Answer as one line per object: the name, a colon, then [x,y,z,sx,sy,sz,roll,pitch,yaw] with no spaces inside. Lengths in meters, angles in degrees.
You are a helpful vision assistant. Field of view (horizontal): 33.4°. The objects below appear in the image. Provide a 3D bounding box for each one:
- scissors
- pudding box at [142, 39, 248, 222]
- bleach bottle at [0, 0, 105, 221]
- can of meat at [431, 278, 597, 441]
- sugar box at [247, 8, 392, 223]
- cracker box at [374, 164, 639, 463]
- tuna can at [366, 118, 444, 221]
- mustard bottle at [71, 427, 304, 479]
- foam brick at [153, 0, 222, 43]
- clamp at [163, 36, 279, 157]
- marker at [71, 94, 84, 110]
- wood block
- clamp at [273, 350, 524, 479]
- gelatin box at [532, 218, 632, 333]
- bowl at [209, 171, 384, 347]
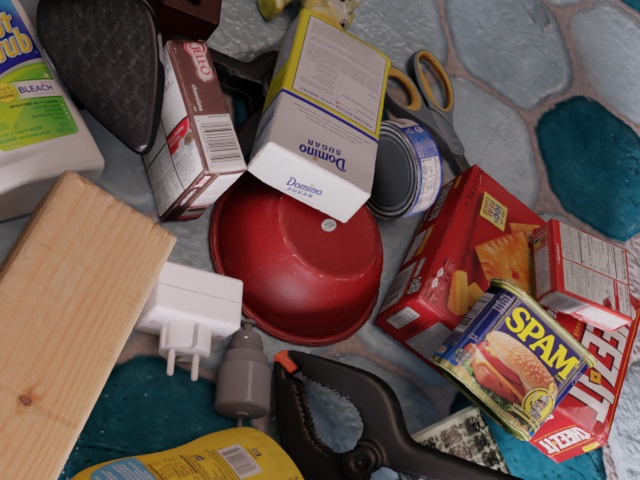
scissors: [0.108,-0.092,1.005,0.096,0.016,0.202,-1,67,-31]
pudding box: [-0.105,-0.082,0.816,0.039,0.090,0.113,-6,70,-34]
bleach bottle: [-0.253,-0.139,0.769,0.102,0.068,0.251,-20,76,-42]
can of meat: [0.148,0.094,0.827,0.102,0.057,0.084,42,83,-11]
sugar box: [0.003,-0.104,0.866,0.093,0.048,0.176,27,47,-16]
cracker box: [0.172,0.063,0.929,0.213,0.072,0.164,38,52,-11]
tuna can: [0.066,-0.061,0.916,0.033,0.086,0.086,-14,74,-38]
mustard bottle: [-0.107,0.176,0.685,0.191,0.058,0.096,-8,31,-34]
foam brick: [-0.114,-0.206,0.899,0.053,0.051,0.078,17,58,-25]
clamp: [-0.048,-0.111,0.901,0.171,0.039,0.120,-4,80,-36]
marker: [-0.172,-0.151,0.854,0.020,0.020,0.121,28,54,-18]
wood block: [-0.184,0.069,0.687,0.090,0.090,0.206,33,52,-15]
clamp: [0.029,0.171,0.776,0.210,0.036,0.164,44,93,16]
gelatin box: [0.225,0.031,0.914,0.089,0.030,0.073,21,54,-25]
bowl: [-0.006,0.001,0.859,0.161,0.055,0.162,15,59,-26]
